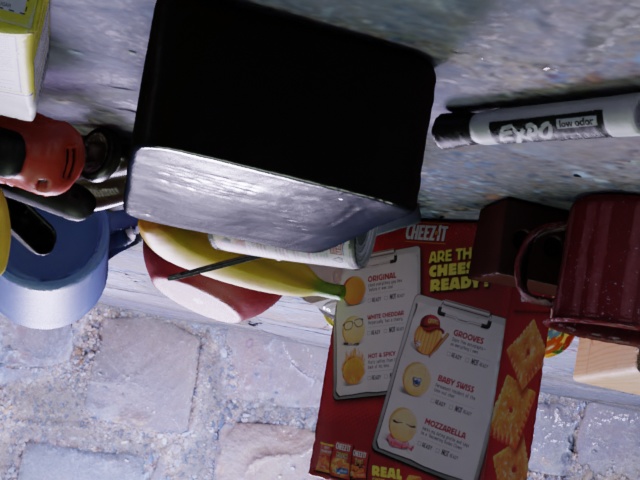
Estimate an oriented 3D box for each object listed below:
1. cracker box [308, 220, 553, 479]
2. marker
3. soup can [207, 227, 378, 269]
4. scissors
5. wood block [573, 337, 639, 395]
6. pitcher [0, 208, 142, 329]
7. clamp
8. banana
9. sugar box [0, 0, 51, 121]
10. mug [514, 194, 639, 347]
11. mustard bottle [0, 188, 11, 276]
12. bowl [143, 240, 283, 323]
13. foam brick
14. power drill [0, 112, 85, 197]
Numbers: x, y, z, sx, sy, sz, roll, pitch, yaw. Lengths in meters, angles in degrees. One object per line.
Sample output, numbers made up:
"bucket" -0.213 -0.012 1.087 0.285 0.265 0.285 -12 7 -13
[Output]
"cracker box" 0.088 0.096 0.834 0.164 0.213 0.072 3 170 41
"marker" 0.100 -0.055 0.505 0.020 0.020 0.121 18 169 -40
"soup can" -0.016 -0.020 0.708 0.102 0.068 0.068 8 171 15
"scissors" -0.005 0.001 0.761 0.096 0.016 0.201 -14 -179 41
"wood block" 0.286 0.081 0.898 0.090 0.091 0.206 12 171 2
"pitcher" -0.252 0.006 1.020 0.145 0.149 0.243 28 165 -9
"clamp" -0.235 -0.051 0.739 0.171 0.039 0.120 37 146 -25
"banana" -0.069 0.009 0.808 0.197 0.037 0.070 20 161 -41
"sugar box" -0.169 -0.099 0.477 0.093 0.048 0.176 13 174 -14
"mug" 0.180 0.019 0.666 0.117 0.081 0.093 6 170 26
"mustard bottle" -0.303 -0.034 0.722 0.192 0.058 0.096 21 137 15
"bowl" -0.104 0.033 0.993 0.162 0.055 0.162 21 161 8
"foam brick" 0.149 0.007 0.729 0.078 0.053 0.051 11 171 -10
"power drill" -0.253 -0.065 0.594 0.185 0.057 0.187 16 -167 23
